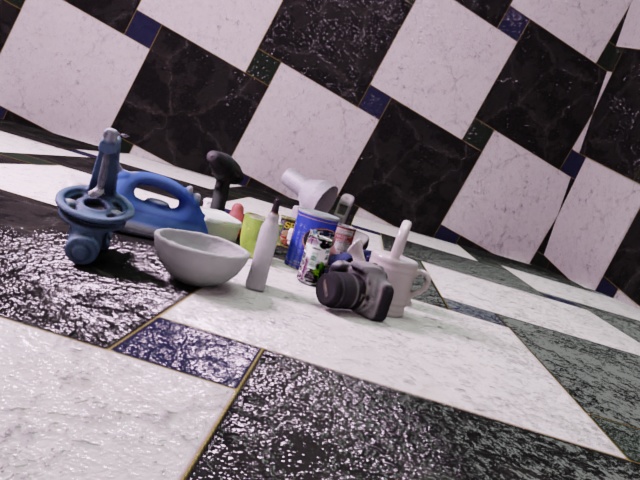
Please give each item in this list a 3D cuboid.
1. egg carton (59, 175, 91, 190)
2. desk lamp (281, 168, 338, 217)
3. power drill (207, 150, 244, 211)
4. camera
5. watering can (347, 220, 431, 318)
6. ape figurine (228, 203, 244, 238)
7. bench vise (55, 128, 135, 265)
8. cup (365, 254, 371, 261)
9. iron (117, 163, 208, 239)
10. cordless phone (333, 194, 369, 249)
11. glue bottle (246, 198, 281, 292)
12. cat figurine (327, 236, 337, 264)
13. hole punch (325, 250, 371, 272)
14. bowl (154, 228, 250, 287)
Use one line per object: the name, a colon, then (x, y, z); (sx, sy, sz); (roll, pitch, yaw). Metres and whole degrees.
egg carton: (-0.539, -0.103, 1.324); (0.107, 0.069, 0.150); (14, 8, -18)
desk lamp: (-0.065, -0.102, 1.753); (0.202, 0.213, 0.118); (20, 8, 24)
power drill: (-0.286, -0.146, 1.627); (0.075, 0.208, 0.230); (17, 8, 8)
camera: (0.053, 0.084, 1.098); (0.137, 0.101, 0.142); (9, 10, -41)
watering can: (0.142, 0.050, 1.175); (0.173, 0.194, 0.101); (15, 8, -9)
ape figurine: (-0.225, -0.054, 1.537); (0.078, 0.092, 0.076); (16, 8, 1)
bench vise: (-0.378, -0.084, 0.958); (0.122, 0.220, 0.206); (11, 9, -34)
cup: (0.151, 0.086, 1.304); (0.117, 0.095, 0.091); (16, 8, -1)
iron: (-0.351, -0.078, 1.263); (0.259, 0.141, 0.118); (12, 9, -26)
cordless phone: (0.089, -0.042, 1.750); (0.147, 0.185, 0.094); (21, 9, 33)
glue bottle: (-0.100, 0.005, 1.070); (0.037, 0.173, 0.078); (15, 8, -9)
cat figurine: (0.014, 0.005, 1.511); (0.067, 0.118, 0.128); (19, 8, 20)
hole punch: (0.079, 0.056, 1.384); (0.109, 0.091, 0.100); (9, 10, -43)
bowl: (-0.209, 0.037, 0.986); (0.167, 0.075, 0.167); (16, 8, -2)
